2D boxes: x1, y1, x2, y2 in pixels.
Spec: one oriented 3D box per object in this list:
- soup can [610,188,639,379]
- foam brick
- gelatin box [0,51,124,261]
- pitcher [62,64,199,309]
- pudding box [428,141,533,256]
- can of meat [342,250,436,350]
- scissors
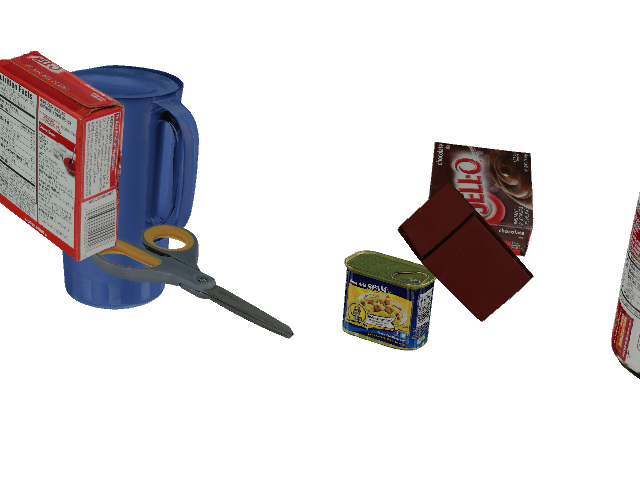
[{"bbox_3d":[0.181,0.014,0.510,0.068,0.102,0.068,2,28,-1],"label":"soup can"},{"bbox_3d":[0.103,0.009,0.758,0.078,0.051,0.053,43,9,-31],"label":"foam brick"},{"bbox_3d":[-0.138,-0.045,0.563,0.073,0.089,0.030,32,38,31],"label":"gelatin box"},{"bbox_3d":[-0.205,-0.053,1.111,0.145,0.243,0.149,0,22,-10],"label":"pitcher"},{"bbox_3d":[0.141,-0.038,0.952,0.090,0.039,0.113,8,39,3],"label":"pudding box"},{"bbox_3d":[0.075,0.067,1.181,0.102,0.084,0.057,16,24,28],"label":"can of meat"},{"bbox_3d":[-0.090,0.026,0.854,0.202,0.016,0.096,16,30,22],"label":"scissors"}]
